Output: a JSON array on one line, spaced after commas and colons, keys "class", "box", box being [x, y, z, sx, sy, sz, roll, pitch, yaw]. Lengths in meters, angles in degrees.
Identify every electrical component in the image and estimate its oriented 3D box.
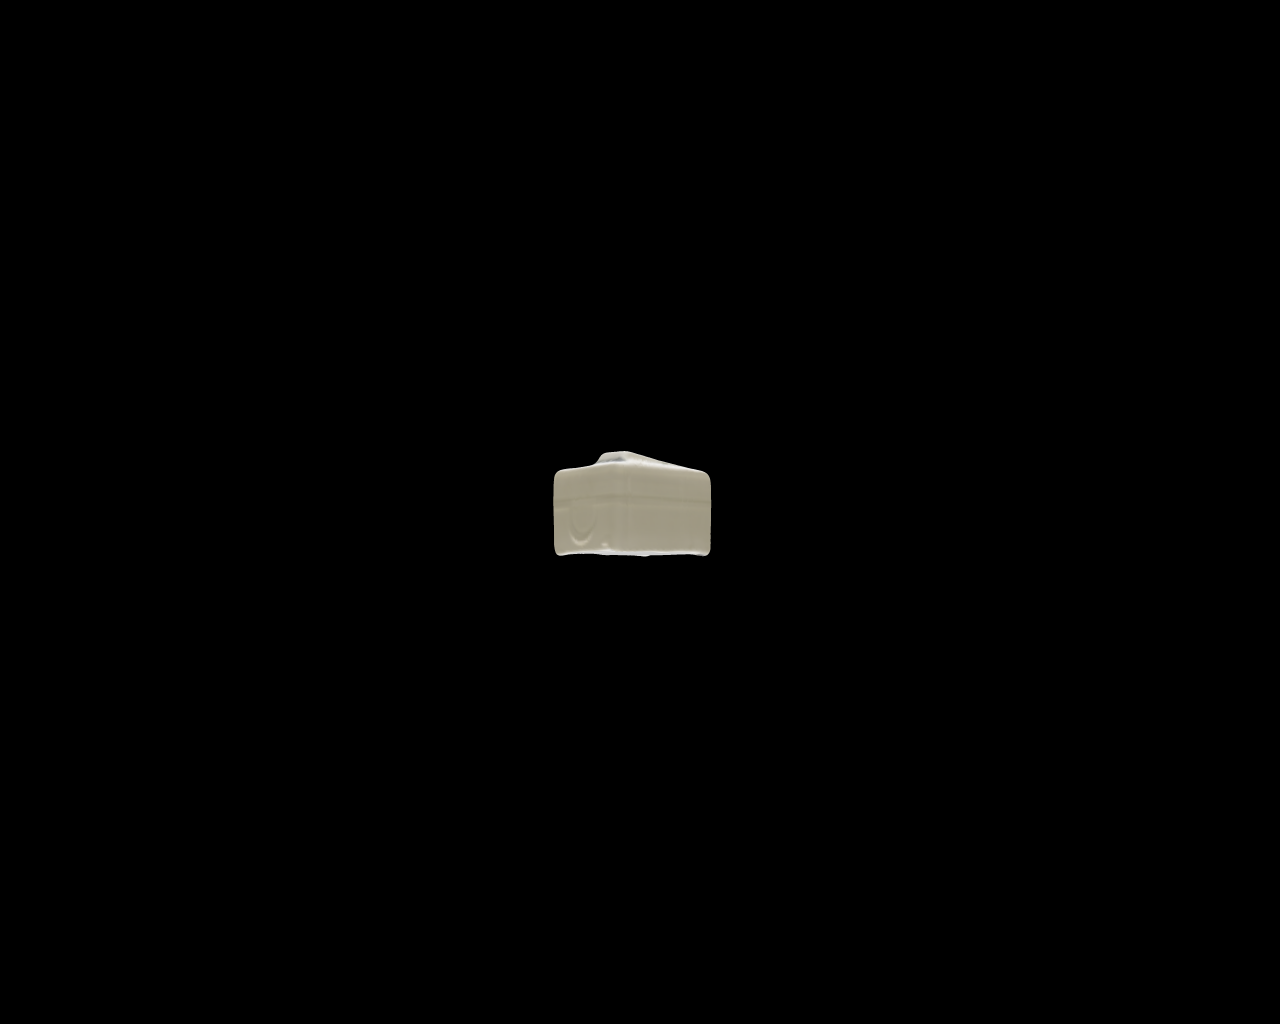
[{"class": "electrical component", "box": [0.001, -0.003, 0.650, 0.096, 0.061, 0.061, 4, -6, -43]}]
